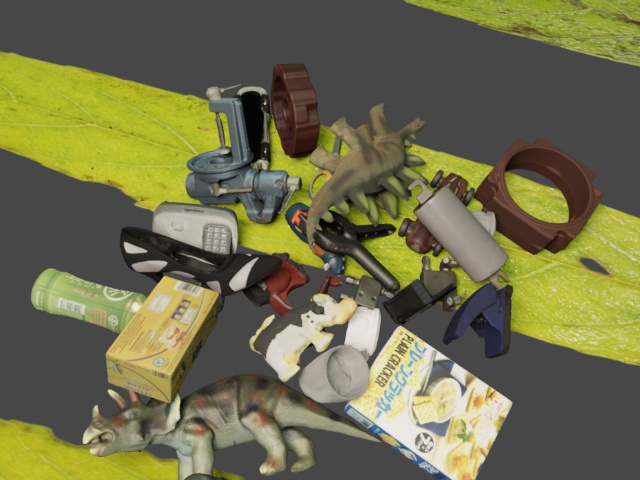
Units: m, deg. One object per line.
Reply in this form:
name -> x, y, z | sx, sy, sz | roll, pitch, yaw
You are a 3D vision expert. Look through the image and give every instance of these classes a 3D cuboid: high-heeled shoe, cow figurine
high-heeled shoe -> -0.192, 0.016, 0.847 | 0.249, 0.145, 0.086 | -16, 25, 16
cow figurine -> -0.024, 0.134, 0.839 | 0.167, 0.068, 0.098 | -43, 81, -7

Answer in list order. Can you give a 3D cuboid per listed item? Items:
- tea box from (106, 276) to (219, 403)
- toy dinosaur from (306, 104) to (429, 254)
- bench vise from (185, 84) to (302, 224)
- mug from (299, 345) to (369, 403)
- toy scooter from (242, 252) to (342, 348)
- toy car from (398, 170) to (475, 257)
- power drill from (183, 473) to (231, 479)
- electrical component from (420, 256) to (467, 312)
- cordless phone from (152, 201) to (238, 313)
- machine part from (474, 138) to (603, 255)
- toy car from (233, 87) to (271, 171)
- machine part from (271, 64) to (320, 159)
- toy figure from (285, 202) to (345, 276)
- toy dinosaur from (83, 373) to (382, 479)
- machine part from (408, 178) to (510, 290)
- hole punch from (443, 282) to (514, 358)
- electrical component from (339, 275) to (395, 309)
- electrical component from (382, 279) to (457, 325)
tea box -> -0.223, 0.140, 0.784 | 0.098, 0.068, 0.170 | 17, 39, 7
toy dinosaur -> 0.086, -0.129, 0.991 | 0.199, 0.105, 0.471 | 44, 50, 10
bench vise -> -0.145, -0.147, 0.946 | 0.224, 0.240, 0.129 | 6, 29, 25
mug -> 0.021, 0.209, 0.848 | 0.109, 0.107, 0.081 | -34, 92, -42
toy scooter -> -0.041, 0.084, 0.920 | 0.184, 0.075, 0.135 | 43, 68, 10
toy car -> 0.229, -0.058, 1.034 | 0.089, 0.053, 0.202 | 32, 66, 13
power drill -> -0.153, 0.405, 0.712 | 0.207, 0.231, 0.086 | -26, 40, 5
electrical component -> 0.222, 0.076, 0.970 | 0.078, 0.045, 0.102 | 10, 63, -3
cordless phone -> -0.220, 0.031, 0.932 | 0.147, 0.088, 0.184 | 6, 82, -4
machine part -> 0.427, -0.089, 1.053 | 0.201, 0.087, 0.201 | 38, 67, 12
toy car -> -0.135, -0.218, 1.068 | 0.074, 0.056, 0.202 | -2, 67, -1
machine part -> -0.048, -0.248, 1.031 | 0.056, 0.179, 0.179 | -11, 66, -14
toy figure -> -0.004, -0.002, 0.972 | 0.064, 0.057, 0.154 | -26, 66, -39
toy dinosaur -> -0.126, 0.266, 0.805 | 0.405, 0.131, 0.192 | -8, 66, -17
machine part -> 0.245, -0.012, 0.937 | 0.079, 0.079, 0.243 | -41, 89, -22
hole punch -> 0.265, 0.131, 0.906 | 0.092, 0.142, 0.116 | 10, 72, 7
electrical component -> 0.085, 0.098, 0.957 | 0.094, 0.021, 0.063 | 19, 64, 2
electrical component -> 0.170, 0.096, 0.916 | 0.119, 0.074, 0.048 | -38, 72, 10
